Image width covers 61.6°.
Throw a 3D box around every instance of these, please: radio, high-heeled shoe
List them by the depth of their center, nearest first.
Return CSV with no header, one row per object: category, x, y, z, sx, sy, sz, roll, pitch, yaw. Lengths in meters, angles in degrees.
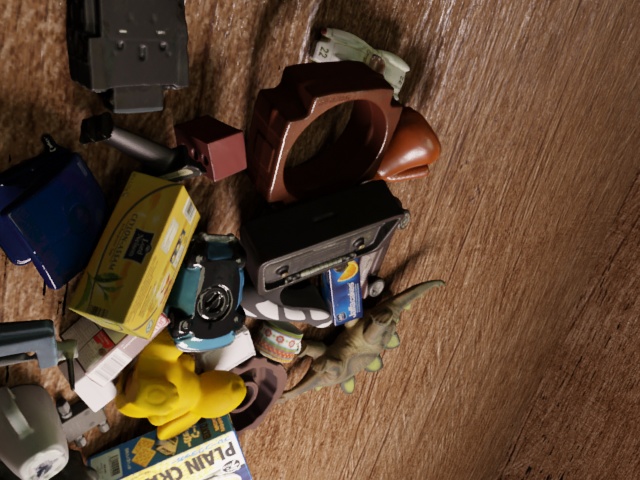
radio,-0.002,-0.002,0.793,0.230,0.073,0.131,-18,158,-19
high-heeled shoe,-0.065,0.124,0.918,0.145,0.086,0.248,-28,145,-4

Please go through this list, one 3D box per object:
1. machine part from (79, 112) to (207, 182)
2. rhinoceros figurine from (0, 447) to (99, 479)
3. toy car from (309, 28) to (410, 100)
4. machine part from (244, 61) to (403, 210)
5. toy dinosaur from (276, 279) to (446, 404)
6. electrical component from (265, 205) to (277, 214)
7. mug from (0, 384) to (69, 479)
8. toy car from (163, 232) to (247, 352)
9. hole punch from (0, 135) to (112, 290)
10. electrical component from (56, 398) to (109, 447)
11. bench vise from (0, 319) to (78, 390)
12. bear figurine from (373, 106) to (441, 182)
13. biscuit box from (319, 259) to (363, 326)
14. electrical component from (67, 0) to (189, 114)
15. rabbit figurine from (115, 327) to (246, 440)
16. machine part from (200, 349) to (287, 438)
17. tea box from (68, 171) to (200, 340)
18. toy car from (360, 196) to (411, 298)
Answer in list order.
machine part,-0.200,-0.099,0.610,0.138,0.084,0.039,26,66,-48
rhinoceros figurine,-0.378,0.334,0.674,0.190,0.112,0.073,-3,119,-55
toy car,0.061,-0.258,0.808,0.201,0.056,0.073,1,113,-48
machine part,0.001,-0.143,0.753,0.201,0.087,0.200,-15,142,-32
toy dinosaur,0.093,0.194,1.105,0.471,0.105,0.198,-34,144,-15
electrical component,-0.039,-0.043,0.853,0.102,0.045,0.078,-23,158,-33
mug,-0.347,0.227,0.641,0.081,0.107,0.109,-27,134,-36
toy car,-0.166,0.065,0.733,0.109,0.103,0.161,0,98,-43
hole punch,-0.280,-0.024,0.569,0.116,0.092,0.142,-39,134,-29
electrical component,-0.327,0.243,0.741,0.063,0.021,0.093,-30,133,-31
bench vise,-0.366,0.109,0.518,0.240,0.129,0.223,-5,126,-26
bear figurine,0.105,-0.129,0.912,0.196,0.120,0.132,-36,-173,11
biscuit box,0.034,0.056,0.958,0.063,0.059,0.202,-16,125,-15
electrical component,-0.198,-0.203,0.564,0.115,0.058,0.134,-17,125,-38
rabbit figurine,-0.195,0.220,0.764,0.173,0.122,0.162,15,128,-28
machine part,-0.143,0.261,0.925,0.179,0.056,0.179,-25,131,-33
tea box,-0.207,0.020,0.620,0.098,0.068,0.169,90,17,-68
toy car,0.098,0.012,0.998,0.053,0.089,0.202,4,112,-48
